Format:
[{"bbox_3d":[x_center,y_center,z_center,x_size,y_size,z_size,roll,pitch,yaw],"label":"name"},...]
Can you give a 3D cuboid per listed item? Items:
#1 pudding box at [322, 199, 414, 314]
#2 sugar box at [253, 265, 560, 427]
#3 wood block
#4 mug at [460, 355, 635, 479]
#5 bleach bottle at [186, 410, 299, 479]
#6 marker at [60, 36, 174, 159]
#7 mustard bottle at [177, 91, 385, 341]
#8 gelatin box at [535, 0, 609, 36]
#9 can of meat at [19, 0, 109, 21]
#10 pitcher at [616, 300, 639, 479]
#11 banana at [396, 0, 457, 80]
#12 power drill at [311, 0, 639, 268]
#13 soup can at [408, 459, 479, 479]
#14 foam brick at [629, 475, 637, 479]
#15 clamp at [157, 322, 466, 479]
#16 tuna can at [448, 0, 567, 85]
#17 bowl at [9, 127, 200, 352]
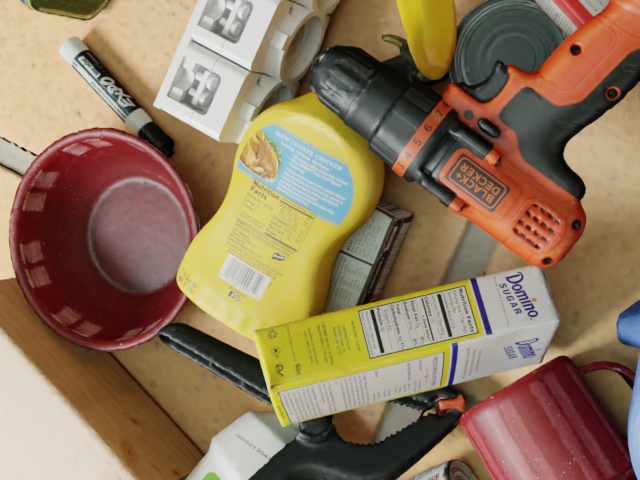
[{"bbox_3d":[-0.005,0.001,0.739,0.114,0.039,0.090,26,104,20],"label":"pudding box"},{"bbox_3d":[0.053,0.066,0.659,0.176,0.093,0.048,-15,67,-2],"label":"sugar box"},{"bbox_3d":[-0.195,0.131,0.796,0.206,0.090,0.091,44,108,13],"label":"wood block"},{"bbox_3d":[0.151,0.119,0.663,0.117,0.093,0.081,-32,77,5],"label":"mug"},{"bbox_3d":[-0.071,0.221,0.740,0.103,0.068,0.251,32,84,18],"label":"bleach bottle"},{"bbox_3d":[-0.151,-0.105,0.800,0.121,0.020,0.020,47,108,12],"label":"marker"},{"bbox_3d":[-0.013,-0.031,0.685,0.096,0.058,0.192,31,106,15],"label":"mustard bottle"},{"bbox_3d":[0.169,-0.170,0.645,0.089,0.030,0.073,-37,79,-9],"label":"gelatin box"},{"bbox_3d":[-0.204,-0.206,0.771,0.084,0.102,0.057,40,107,12],"label":"can of meat"},{"bbox_3d":[0.234,0.064,0.538,0.145,0.242,0.149,42,112,10],"label":"pitcher"},{"bbox_3d":[0.046,-0.188,0.688,0.037,0.069,0.198,-41,72,48],"label":"banana"},{"bbox_3d":[0.110,-0.104,0.602,0.184,0.057,0.188,37,107,3],"label":"power drill"},{"bbox_3d":[0.061,0.197,0.711,0.102,0.068,0.068,-31,82,20],"label":"soup can"},{"bbox_3d":[0.219,0.158,0.654,0.053,0.051,0.078,42,107,14],"label":"foam brick"},{"bbox_3d":[-0.008,0.133,0.708,0.210,0.036,0.164,0,66,1],"label":"clamp"},{"bbox_3d":[0.126,-0.114,0.681,0.086,0.033,0.086,2,94,21],"label":"tuna can"},{"bbox_3d":[-0.148,-0.001,0.786,0.162,0.055,0.162,2,94,22],"label":"bowl"}]
